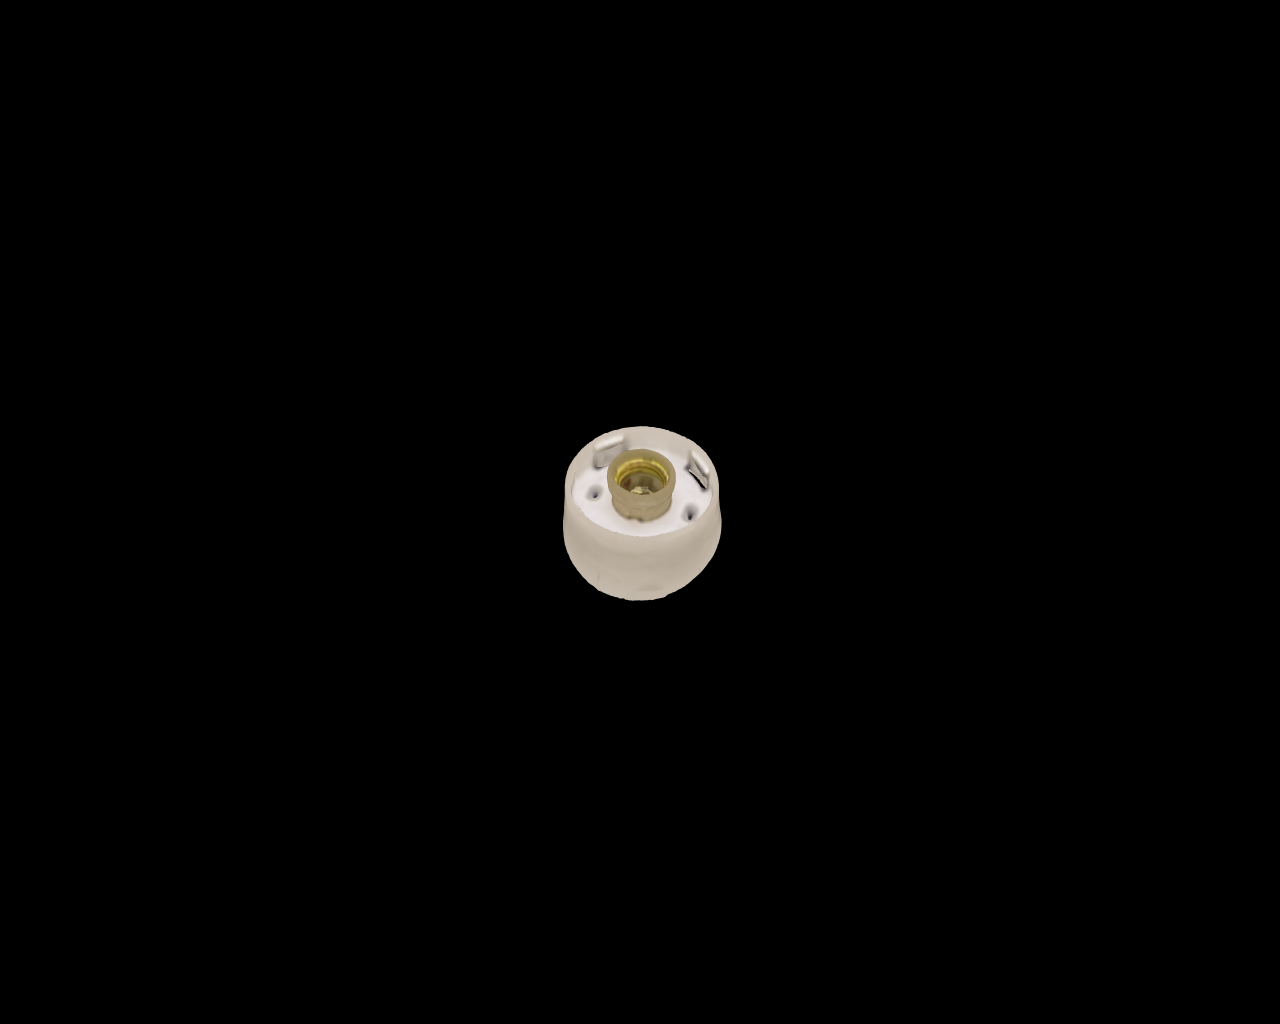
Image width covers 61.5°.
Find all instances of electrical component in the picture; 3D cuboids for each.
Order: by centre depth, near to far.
[{"bbox_3d":[0.001,-0.003,0.650,0.099,0.099,0.064,0,-40,0],"label":"electrical component"}]
